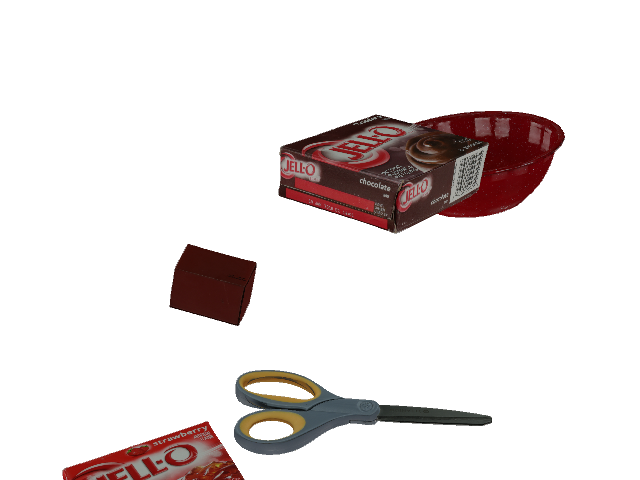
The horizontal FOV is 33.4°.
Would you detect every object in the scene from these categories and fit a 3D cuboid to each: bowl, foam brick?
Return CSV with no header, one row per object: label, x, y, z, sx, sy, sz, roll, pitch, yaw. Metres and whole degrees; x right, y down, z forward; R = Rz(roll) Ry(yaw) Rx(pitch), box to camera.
bowl,0.133,-0.063,0.933,0.162,0.055,0.162,-8,23,3
foam brick,-0.112,0.046,1.116,0.078,0.051,0.053,16,31,4

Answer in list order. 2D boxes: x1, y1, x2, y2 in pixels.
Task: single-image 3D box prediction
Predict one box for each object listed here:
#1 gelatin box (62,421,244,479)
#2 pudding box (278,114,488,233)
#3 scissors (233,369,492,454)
gelatin box,-0.089,0.141,0.585,0.089,0.030,0.073,-15,28,-20
pudding box,0.041,-0.046,0.682,0.090,0.039,0.113,20,25,31
scissors,0.022,0.142,0.815,0.202,0.016,0.096,12,35,18
